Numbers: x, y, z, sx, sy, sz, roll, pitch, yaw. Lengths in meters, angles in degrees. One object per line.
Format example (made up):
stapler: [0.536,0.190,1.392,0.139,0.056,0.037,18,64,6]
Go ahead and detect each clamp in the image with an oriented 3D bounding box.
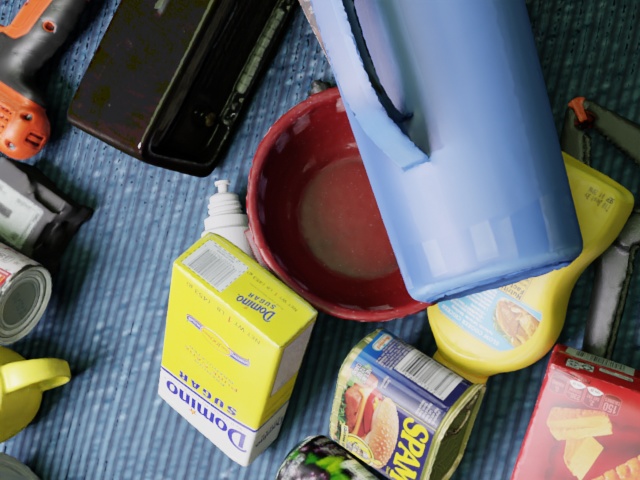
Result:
clamp: [0.227,-0.005,0.722,0.165,0.036,0.210,-19,77,22]

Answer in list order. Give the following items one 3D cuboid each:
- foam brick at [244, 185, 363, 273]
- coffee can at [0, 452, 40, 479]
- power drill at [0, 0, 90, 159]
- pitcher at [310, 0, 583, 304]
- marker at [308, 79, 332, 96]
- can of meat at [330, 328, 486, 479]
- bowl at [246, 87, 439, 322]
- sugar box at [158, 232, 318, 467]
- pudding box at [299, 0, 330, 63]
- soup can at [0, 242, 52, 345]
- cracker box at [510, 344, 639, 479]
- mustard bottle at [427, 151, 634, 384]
foam brick: [-0.005,0.001,0.785,0.078,0.051,0.053,-26,80,13]
coffee can: [-0.280,0.241,0.811,0.140,0.102,0.103,-35,76,10]
power drill: [-0.257,-0.180,0.873,0.185,0.057,0.188,33,94,24]
pitcher: [0.069,-0.089,0.643,0.149,0.145,0.243,-14,82,-11]
marker: [0.024,-0.069,0.800,0.020,0.020,0.121,-31,77,11]
can of meat: [0.057,0.119,0.730,0.084,0.057,0.102,32,137,23]
bowl: [0.030,-0.021,0.724,0.162,0.055,0.162,1,78,-4]
sugar box: [-0.062,0.081,0.736,0.093,0.176,0.048,38,53,17]
pudding box: [0.054,-0.162,0.770,0.114,0.039,0.090,-21,109,19]
soup can: [-0.263,0.028,0.803,0.102,0.068,0.068,25,91,19]
cracker box: [0.194,0.195,0.678,0.164,0.072,0.214,19,99,16]
mustard bottle: [0.126,0.031,0.727,0.096,0.058,0.192,35,108,29]
